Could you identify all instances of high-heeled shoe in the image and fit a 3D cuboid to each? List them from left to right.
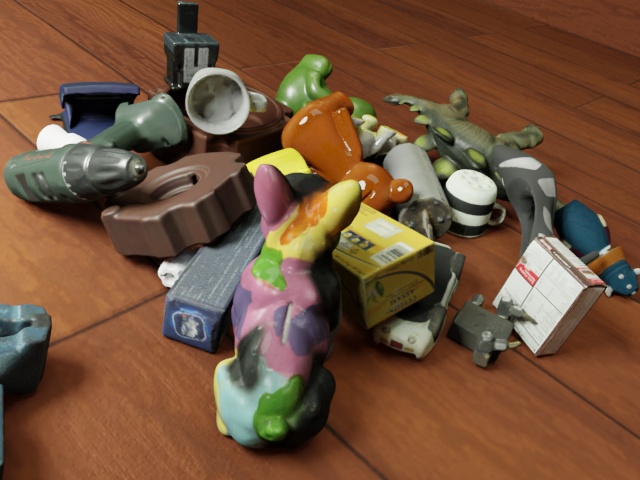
[{"bbox_3d":[0.275,-0.024,0.751,0.145,0.086,0.249,-23,60,-16],"label":"high-heeled shoe"}]

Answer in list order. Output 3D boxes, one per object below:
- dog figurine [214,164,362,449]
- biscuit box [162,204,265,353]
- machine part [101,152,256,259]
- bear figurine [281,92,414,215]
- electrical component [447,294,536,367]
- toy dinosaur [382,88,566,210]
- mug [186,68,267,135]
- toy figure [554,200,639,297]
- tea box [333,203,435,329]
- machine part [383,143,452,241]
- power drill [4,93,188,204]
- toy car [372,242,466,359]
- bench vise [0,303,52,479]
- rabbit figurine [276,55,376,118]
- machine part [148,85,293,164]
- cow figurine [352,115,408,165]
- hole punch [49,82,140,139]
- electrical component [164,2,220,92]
[{"bbox_3d":[-0.026,0.047,0.465,0.109,0.219,0.192,10,35,0],"label":"dog figurine"},{"bbox_3d":[-0.102,0.030,0.595,0.063,0.059,0.203,18,35,4],"label":"biscuit box"},{"bbox_3d":[-0.160,-0.046,0.621,0.179,0.056,0.179,-13,29,7],"label":"machine part"},{"bbox_3d":[0.042,-0.108,0.766,0.196,0.120,0.132,43,25,4],"label":"bear figurine"},{"bbox_3d":[0.195,0.099,0.616,0.078,0.045,0.102,34,40,24],"label":"electrical component"},{"bbox_3d":[0.293,-0.132,0.924,0.472,0.105,0.198,35,48,19],"label":"toy dinosaur"},{"bbox_3d":[-0.130,-0.199,0.737,0.109,0.080,0.107,-3,30,-14],"label":"mug"},{"bbox_3d":[0.401,0.013,0.776,0.058,0.064,0.154,-14,67,-46],"label":"toy figure"},{"bbox_3d":[0.034,0.014,0.593,0.098,0.068,0.170,-23,34,-25],"label":"tea box"},{"bbox_3d":[0.143,-0.074,0.808,0.079,0.079,0.243,7,36,-10],"label":"machine part"},{"bbox_3d":[-0.247,-0.106,0.649,0.232,0.085,0.207,-5,35,27],"label":"power drill"},{"bbox_3d":[0.120,0.060,0.636,0.074,0.056,0.202,18,34,16],"label":"toy car"},{"bbox_3d":[-0.318,0.098,0.369,0.240,0.128,0.224,5,44,-33],"label":"bench vise"},{"bbox_3d":[0.012,-0.236,0.944,0.170,0.121,0.159,26,43,20],"label":"rabbit figurine"},{"bbox_3d":[-0.155,-0.177,0.838,0.201,0.087,0.201,32,38,24],"label":"machine part"},{"bbox_3d":[0.077,-0.155,0.897,0.167,0.098,0.068,6,26,-43],"label":"cow figurine"},{"bbox_3d":[-0.334,-0.205,0.815,0.142,0.092,0.116,-11,39,-26],"label":"hole punch"},{"bbox_3d":[-0.191,-0.285,0.799,0.075,0.119,0.048,-10,42,-33],"label":"electrical component"}]
